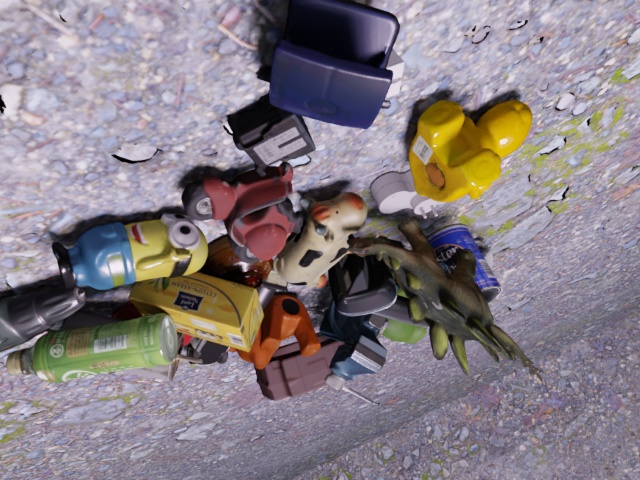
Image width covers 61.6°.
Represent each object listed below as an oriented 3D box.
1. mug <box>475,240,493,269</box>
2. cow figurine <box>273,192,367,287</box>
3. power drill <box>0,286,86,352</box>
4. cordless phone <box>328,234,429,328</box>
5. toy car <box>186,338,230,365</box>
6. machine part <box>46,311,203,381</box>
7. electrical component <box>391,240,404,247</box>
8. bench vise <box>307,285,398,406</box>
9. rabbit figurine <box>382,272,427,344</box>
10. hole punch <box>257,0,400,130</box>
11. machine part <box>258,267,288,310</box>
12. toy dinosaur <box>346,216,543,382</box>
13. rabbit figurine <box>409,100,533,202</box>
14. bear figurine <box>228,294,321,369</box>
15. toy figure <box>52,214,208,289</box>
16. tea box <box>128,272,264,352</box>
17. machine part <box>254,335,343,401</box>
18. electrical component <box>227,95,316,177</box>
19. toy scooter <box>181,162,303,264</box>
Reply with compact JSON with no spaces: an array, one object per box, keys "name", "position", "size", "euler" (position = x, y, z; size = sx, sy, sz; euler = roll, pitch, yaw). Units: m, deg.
[{"name":"mug","position":[0.304,0.054,1.106],"size":[0.109,0.081,0.107],"euler":[-17,140,-16]},{"name":"cow figurine","position":[-0.002,-0.002,0.803],"size":[0.127,0.085,0.195],"euler":[0,146,-44]},{"name":"power drill","position":[-0.448,0.087,0.666],"size":[0.232,0.086,0.207],"euler":[-25,158,11]},{"name":"cordless phone","position":[0.110,0.076,0.906],"size":[0.184,0.147,0.088],"euler":[21,119,-22]},{"name":"toy car","position":[-0.193,0.178,0.999],"size":[0.073,0.056,0.201],"euler":[5,140,-30]},{"name":"machine part","position":[-0.297,0.159,0.808],"size":[0.243,0.079,0.079],"euler":[11,144,-4]},{"name":"electrical component","position":[0.120,0.026,0.989],"size":[0.094,0.021,0.063],"euler":[8,139,-43]},{"name":"bench vise","position":[0.054,0.169,1.006],"size":[0.129,0.223,0.241],"euler":[22,169,-22]},{"name":"rabbit figurine","position":[0.171,0.111,1.105],"size":[0.159,0.121,0.170],"euler":[21,112,-42]},{"name":"hole punch","position":[0.009,-0.153,0.508],"size":[0.142,0.092,0.115],"euler":[11,142,-5]},{"name":"machine part","position":[-0.097,0.098,0.913],"size":[0.084,0.039,0.138],"euler":[13,110,-55]},{"name":"toy dinosaur","position":[0.213,0.106,0.843],"size":[0.471,0.199,0.105],"euler":[27,127,-35]},{"name":"rabbit figurine","position":[0.214,-0.119,0.726],"size":[0.173,0.122,0.162],"euler":[-35,157,-16]},{"name":"bear figurine","position":[-0.099,0.194,1.020],"size":[0.120,0.132,0.195],"euler":[16,129,-30]},{"name":"toy figure","position":[-0.233,0.016,0.679],"size":[0.180,0.082,0.089],"euler":[-15,162,-21]},{"name":"tea box","position":[-0.175,0.096,0.777],"size":[0.170,0.068,0.098],"euler":[16,150,9]},{"name":"machine part","position":[-0.033,0.265,1.151],"size":[0.201,0.087,0.201],"euler":[-16,174,-19]},{"name":"electrical component","position":[-0.035,-0.129,0.603],"size":[0.119,0.048,0.074],"euler":[-23,152,6]},{"name":"toy scooter","position":[-0.077,-0.041,0.695],"size":[0.135,0.075,0.183],"euler":[-28,146,10]}]
